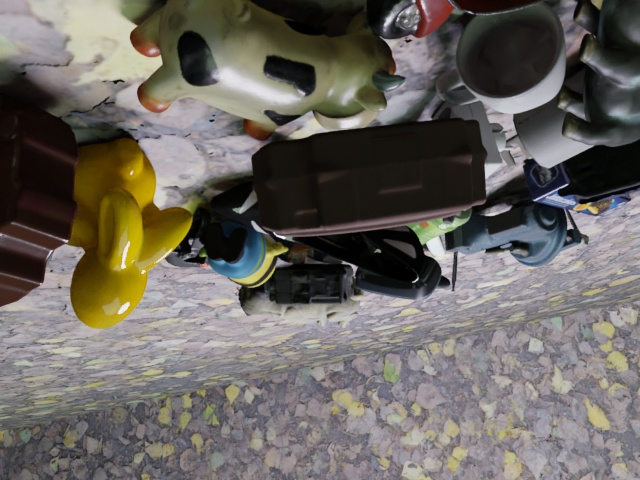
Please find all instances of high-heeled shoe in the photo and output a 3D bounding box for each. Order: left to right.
[{"bbox_3d":[-0.001,-0.002,0.637,0.249,0.145,0.086,0,130,-16],"label":"high-heeled shoe"}]

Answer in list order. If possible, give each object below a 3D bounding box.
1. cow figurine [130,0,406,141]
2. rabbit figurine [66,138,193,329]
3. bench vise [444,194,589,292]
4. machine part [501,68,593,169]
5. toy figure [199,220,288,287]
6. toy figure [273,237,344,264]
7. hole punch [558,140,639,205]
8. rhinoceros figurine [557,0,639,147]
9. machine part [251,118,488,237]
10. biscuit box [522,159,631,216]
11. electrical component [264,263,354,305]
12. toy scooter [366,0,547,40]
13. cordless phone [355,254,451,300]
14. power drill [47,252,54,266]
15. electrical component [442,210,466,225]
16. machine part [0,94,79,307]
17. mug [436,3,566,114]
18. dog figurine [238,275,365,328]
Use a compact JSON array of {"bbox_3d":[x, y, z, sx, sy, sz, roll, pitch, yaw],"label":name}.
[{"bbox_3d":[-0.025,-0.131,0.405,0.195,0.085,0.127,9,159,-42],"label":"cow figurine"},{"bbox_3d":[-0.199,-0.002,0.531,0.162,0.173,0.121,-20,155,34],"label":"rabbit figurine"},{"bbox_3d":[0.334,-0.005,0.889,0.240,0.129,0.223,6,154,-24],"label":"bench vise"},{"bbox_3d":[0.289,-0.144,0.542,0.079,0.079,0.243,7,154,-42],"label":"machine part"},{"bbox_3d":[-0.110,0.019,0.738,0.089,0.082,0.180,-52,171,1],"label":"toy figure"},{"bbox_3d":[-0.009,0.010,0.842,0.154,0.058,0.064,-4,123,-15],"label":"toy figure"},{"bbox_3d":[0.340,-0.105,0.631,0.142,0.115,0.092,-17,168,17],"label":"hole punch"},{"bbox_3d":[0.263,-0.157,0.432,0.112,0.073,0.190,11,135,10],"label":"rhinoceros figurine"},{"bbox_3d":[0.041,-0.057,0.523,0.201,0.087,0.201,-9,-173,-13],"label":"machine part"},{"bbox_3d":[0.377,-0.082,0.784,0.202,0.059,0.063,6,154,-39],"label":"biscuit box"},{"bbox_3d":[-0.018,0.068,0.850,0.134,0.058,0.115,0,180,11],"label":"electrical component"},{"bbox_3d":[0.113,-0.190,0.324,0.135,0.075,0.184,-6,163,-13],"label":"toy scooter"},{"bbox_3d":[0.162,0.062,1.002,0.147,0.088,0.184,8,178,30],"label":"cordless phone"},{"bbox_3d":[-0.412,0.015,0.602,0.207,0.086,0.232,13,148,-42],"label":"power drill"},{"bbox_3d":[0.169,-0.068,0.705,0.063,0.094,0.021,23,172,23],"label":"electrical component"},{"bbox_3d":[-0.271,-0.029,0.429,0.179,0.179,0.056,-19,156,22],"label":"machine part"},{"bbox_3d":[0.163,-0.144,0.472,0.110,0.081,0.107,-25,165,29],"label":"mug"},{"bbox_3d":[-0.036,0.104,0.988,0.190,0.121,0.172,7,154,-37],"label":"dog figurine"}]
